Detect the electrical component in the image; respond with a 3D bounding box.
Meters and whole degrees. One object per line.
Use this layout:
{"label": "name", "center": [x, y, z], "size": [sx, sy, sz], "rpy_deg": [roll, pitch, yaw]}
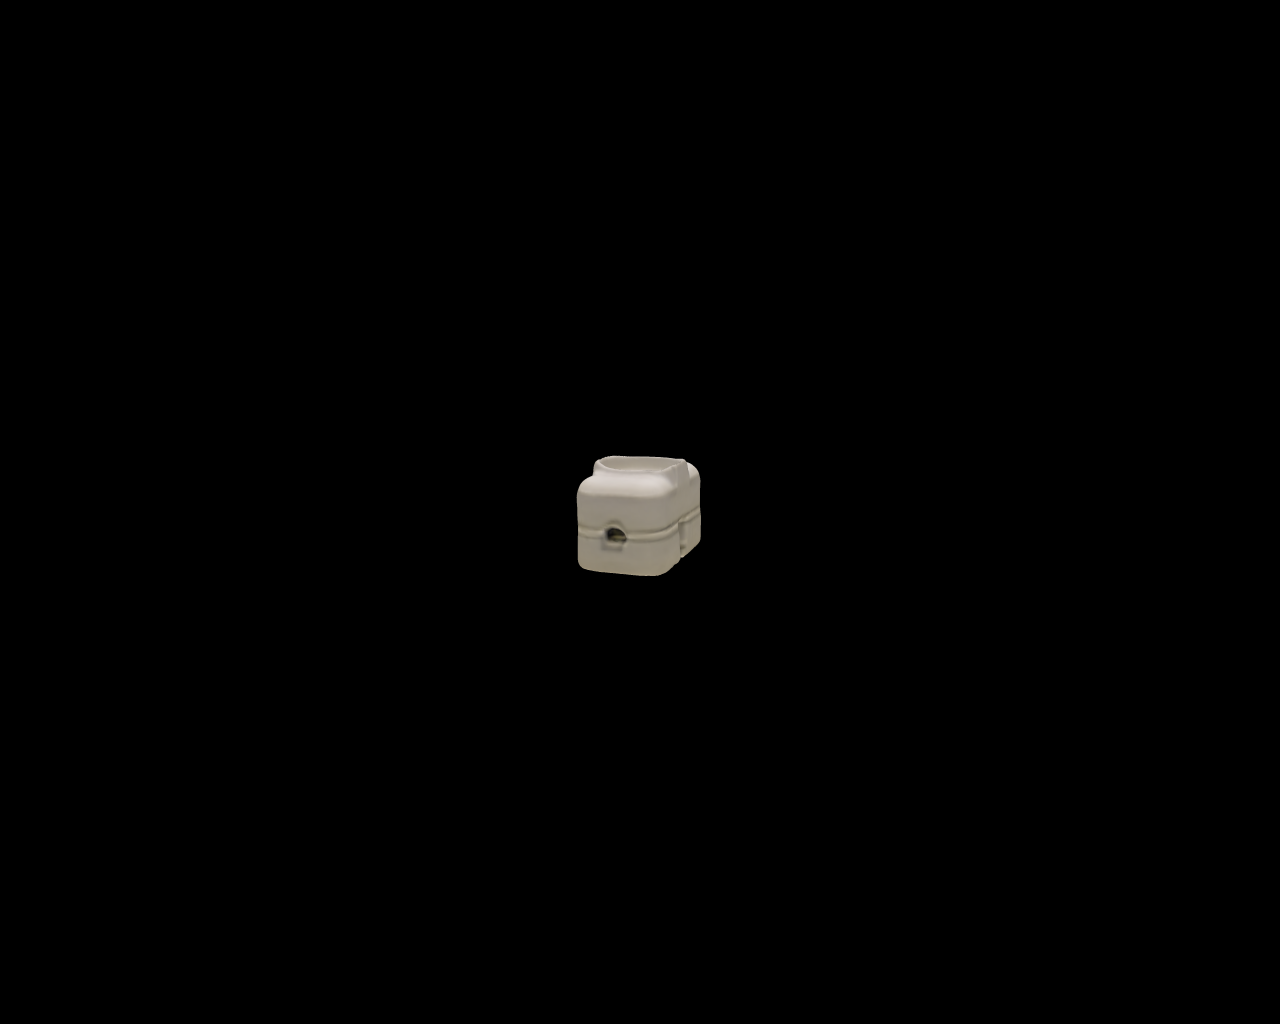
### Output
{"label": "electrical component", "center": [0.001, -0.003, 0.650], "size": [0.054, 0.059, 0.095], "rpy_deg": [4, 13, 19]}
